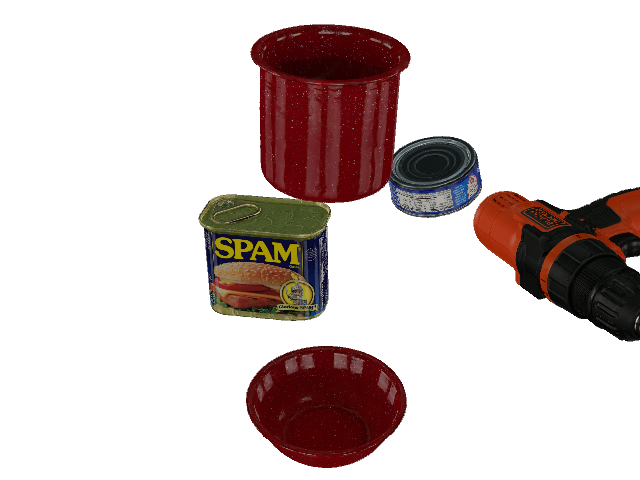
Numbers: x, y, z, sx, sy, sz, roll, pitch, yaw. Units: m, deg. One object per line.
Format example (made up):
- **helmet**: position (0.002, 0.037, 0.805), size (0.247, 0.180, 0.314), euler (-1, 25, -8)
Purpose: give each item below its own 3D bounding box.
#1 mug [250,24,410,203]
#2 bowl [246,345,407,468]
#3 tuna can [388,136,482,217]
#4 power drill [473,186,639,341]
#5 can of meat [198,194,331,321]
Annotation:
- **mug**: position (0.010, -0.081, 0.649), size (0.093, 0.081, 0.117), euler (17, 34, 23)
- **bowl**: position (0.006, 0.178, 1.084), size (0.162, 0.055, 0.162), euler (-1, 34, 0)
- **tuna can**: position (0.105, -0.060, 0.986), size (0.086, 0.034, 0.086), euler (-10, 37, 8)
- **power drill**: position (0.225, 0.000, 0.740), size (0.187, 0.057, 0.185), euler (-12, 29, -20)
- **can of meat**: position (-0.043, 0.015, 0.858), size (0.102, 0.084, 0.057), euler (5, 30, 11)
